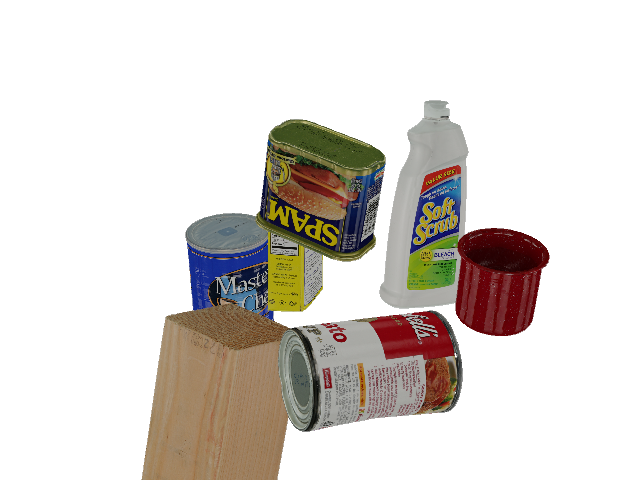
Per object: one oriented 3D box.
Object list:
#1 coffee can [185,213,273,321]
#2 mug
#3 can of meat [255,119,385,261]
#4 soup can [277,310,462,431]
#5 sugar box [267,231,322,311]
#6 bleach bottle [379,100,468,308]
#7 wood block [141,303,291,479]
[{"bbox_3d":[-0.111,0.050,1.323,0.103,0.140,0.103,-1,26,1],"label":"coffee can"},{"bbox_3d":[0.180,0.039,1.108,0.093,0.081,0.117,-5,30,-13],"label":"mug"},{"bbox_3d":[0.000,-0.043,0.876,0.102,0.084,0.057,23,34,24],"label":"can of meat"},{"bbox_3d":[0.031,0.084,0.690,0.102,0.068,0.069,-5,2,-21],"label":"soup can"},{"bbox_3d":[-0.026,-0.020,1.137,0.048,0.176,0.093,2,15,14],"label":"sugar box"},{"bbox_3d":[0.129,-0.046,1.316,0.102,0.251,0.068,-4,17,-17],"label":"bleach bottle"},{"bbox_3d":[-0.092,0.171,0.950,0.090,0.206,0.090,20,17,35],"label":"wood block"}]
